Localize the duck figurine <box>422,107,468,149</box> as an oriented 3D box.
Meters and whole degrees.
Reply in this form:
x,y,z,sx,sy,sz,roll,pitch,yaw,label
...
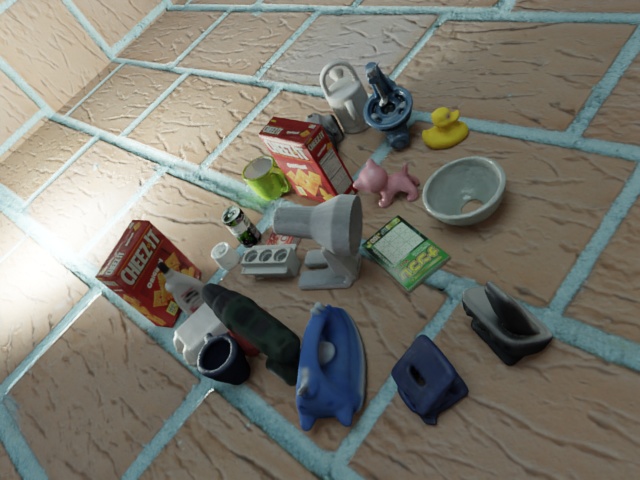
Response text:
x,y,z,sx,sy,sz,roll,pitch,yaw,label
0.280,-0.264,1.316,0.104,0.086,0.077,-16,45,20,duck figurine

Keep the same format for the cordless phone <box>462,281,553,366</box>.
x,y,z,sx,sy,sz,roll,pitch,yaw,label
0.282,0.101,0.910,0.094,0.186,0.147,-39,42,-4,cordless phone

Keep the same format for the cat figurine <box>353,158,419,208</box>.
x,y,z,sx,sy,sz,roll,pitch,yaw,label
0.142,-0.134,1.262,0.127,0.118,0.067,-15,46,21,cat figurine

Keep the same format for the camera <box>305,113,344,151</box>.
x,y,z,sx,sy,sz,roll,pitch,yaw,label
-0.013,-0.253,1.482,0.143,0.101,0.136,-24,43,12,camera

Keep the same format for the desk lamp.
x,y,z,sx,sy,sz,roll,pitch,yaw,label
0.011,0.004,1.150,0.202,0.214,0.118,-7,49,28,desk lamp

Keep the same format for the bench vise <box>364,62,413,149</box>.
x,y,z,sx,sy,sz,roll,pitch,yaw,label
0.144,-0.349,1.380,0.121,0.220,0.207,-31,42,5,bench vise

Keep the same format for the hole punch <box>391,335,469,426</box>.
x,y,z,sx,sy,sz,roll,pitch,yaw,label
0.172,0.228,0.936,0.101,0.091,0.108,-36,42,-1,hole punch

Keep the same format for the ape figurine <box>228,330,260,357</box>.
x,y,z,sx,sy,sz,roll,pitch,yaw,label
-0.156,0.191,1.178,0.077,0.092,0.076,-11,47,24,ape figurine

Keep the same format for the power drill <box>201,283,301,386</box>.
x,y,z,sx,sy,sz,roll,pitch,yaw,label
-0.107,0.180,1.069,0.228,0.209,0.076,22,67,43,power drill

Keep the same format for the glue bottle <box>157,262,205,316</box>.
x,y,z,sx,sy,sz,roll,pitch,yaw,label
-0.313,0.104,1.296,0.078,0.174,0.037,-44,43,-9,glue bottle

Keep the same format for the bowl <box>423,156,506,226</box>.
x,y,z,sx,sy,sz,roll,pitch,yaw,label
0.296,-0.085,1.152,0.167,0.075,0.167,-17,45,19,bowl

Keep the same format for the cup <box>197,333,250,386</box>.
x,y,z,sx,sy,sz,roll,pitch,yaw,label
-0.189,0.242,1.150,0.092,0.095,0.117,-40,42,-5,cup

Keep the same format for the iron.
x,y,z,sx,sy,sz,roll,pitch,yaw,label
0.006,0.200,1.029,0.118,0.142,0.258,-14,46,22,iron

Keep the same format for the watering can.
x,y,z,sx,sy,sz,roll,pitch,yaw,label
0.062,-0.382,1.481,0.101,0.195,0.172,-40,42,-6,watering can

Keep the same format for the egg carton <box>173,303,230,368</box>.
x,y,z,sx,sy,sz,roll,pitch,yaw,label
-0.244,0.201,1.242,0.150,0.070,0.107,-46,43,-12,egg carton
